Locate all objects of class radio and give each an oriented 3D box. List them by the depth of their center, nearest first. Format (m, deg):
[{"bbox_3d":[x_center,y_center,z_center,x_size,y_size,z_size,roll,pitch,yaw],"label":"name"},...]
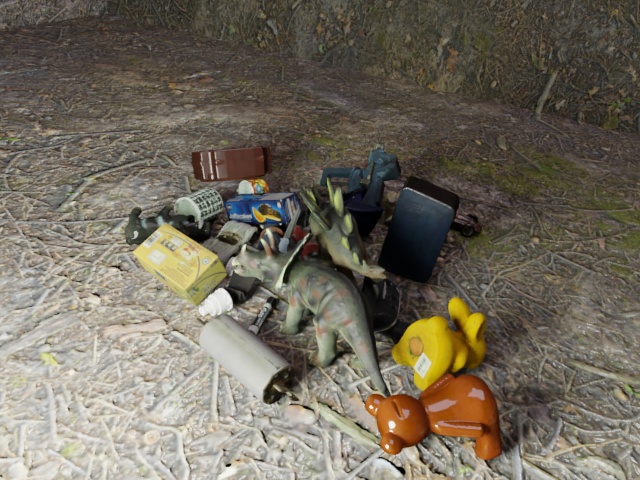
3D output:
[{"bbox_3d":[0.225,-0.019,1.235,0.131,0.229,0.073,21,36,12],"label":"radio"}]

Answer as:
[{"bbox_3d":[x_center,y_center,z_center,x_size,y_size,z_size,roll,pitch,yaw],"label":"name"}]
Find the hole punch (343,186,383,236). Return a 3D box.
[{"bbox_3d":[0.088,-0.061,1.372,0.116,0.142,0.092,-24,67,-33],"label":"hole punch"}]

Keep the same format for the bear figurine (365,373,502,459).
[{"bbox_3d":[0.177,0.288,0.844,0.196,0.131,0.120,-17,35,-10],"label":"bear figurine"}]

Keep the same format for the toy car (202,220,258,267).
[{"bbox_3d":[-0.209,0.008,1.229,0.074,0.056,0.202,17,31,12],"label":"toy car"}]

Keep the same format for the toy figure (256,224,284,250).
[{"bbox_3d":[-0.117,-0.001,1.272,0.064,0.057,0.154,14,25,-7],"label":"toy figure"}]

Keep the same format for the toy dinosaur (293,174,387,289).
[{"bbox_3d":[0.027,-0.029,1.126,0.105,0.198,0.472,-25,24,-11],"label":"toy dinosaur"}]

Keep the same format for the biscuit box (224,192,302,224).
[{"bbox_3d":[-0.143,-0.077,1.311,0.203,0.062,0.059,2,24,39],"label":"biscuit box"}]

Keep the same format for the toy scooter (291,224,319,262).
[{"bbox_3d":[-0.003,-0.004,1.294,0.135,0.075,0.184,29,40,27],"label":"toy scooter"}]

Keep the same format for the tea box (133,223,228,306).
[{"bbox_3d":[-0.285,0.047,1.096,0.170,0.068,0.098,31,65,29],"label":"tea box"}]

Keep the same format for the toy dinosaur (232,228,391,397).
[{"bbox_3d":[0.017,0.116,0.981,0.405,0.192,0.131,31,38,33],"label":"toy dinosaur"}]

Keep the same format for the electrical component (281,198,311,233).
[{"bbox_3d":[-0.098,-0.073,1.398,0.134,0.058,0.115,27,32,25],"label":"electrical component"}]

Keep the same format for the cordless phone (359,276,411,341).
[{"bbox_3d":[0.157,0.151,1.096,0.184,0.088,0.147,23,30,-1],"label":"cordless phone"}]

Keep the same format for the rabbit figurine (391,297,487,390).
[{"bbox_3d":[0.241,0.189,0.993,0.173,0.162,0.122,13,13,-31],"label":"rabbit figurine"}]

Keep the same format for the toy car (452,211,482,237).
[{"bbox_3d":[0.363,-0.067,1.532,0.202,0.053,0.089,18,28,16],"label":"toy car"}]

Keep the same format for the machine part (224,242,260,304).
[{"bbox_3d":[-0.150,0.068,1.117,0.084,0.039,0.139,32,51,-4],"label":"machine part"}]

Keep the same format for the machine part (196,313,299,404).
[{"bbox_3d":[-0.125,0.199,0.912,0.243,0.079,0.079,30,36,31],"label":"machine part"}]

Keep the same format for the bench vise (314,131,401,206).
[{"bbox_3d":[0.102,-0.183,1.535,0.241,0.223,0.128,4,-13,23],"label":"bench vise"}]

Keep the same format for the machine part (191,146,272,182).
[{"bbox_3d":[-0.247,-0.213,1.497,0.201,0.087,0.201,-8,11,-23],"label":"machine part"}]

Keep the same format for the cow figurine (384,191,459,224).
[{"bbox_3d":[0.259,-0.069,1.457,0.195,0.127,0.085,35,37,13],"label":"cow figurine"}]

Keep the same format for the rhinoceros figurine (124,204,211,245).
[{"bbox_3d":[-0.346,-0.026,1.228,0.190,0.073,0.112,-1,31,-18],"label":"rhinoceros figurine"}]
